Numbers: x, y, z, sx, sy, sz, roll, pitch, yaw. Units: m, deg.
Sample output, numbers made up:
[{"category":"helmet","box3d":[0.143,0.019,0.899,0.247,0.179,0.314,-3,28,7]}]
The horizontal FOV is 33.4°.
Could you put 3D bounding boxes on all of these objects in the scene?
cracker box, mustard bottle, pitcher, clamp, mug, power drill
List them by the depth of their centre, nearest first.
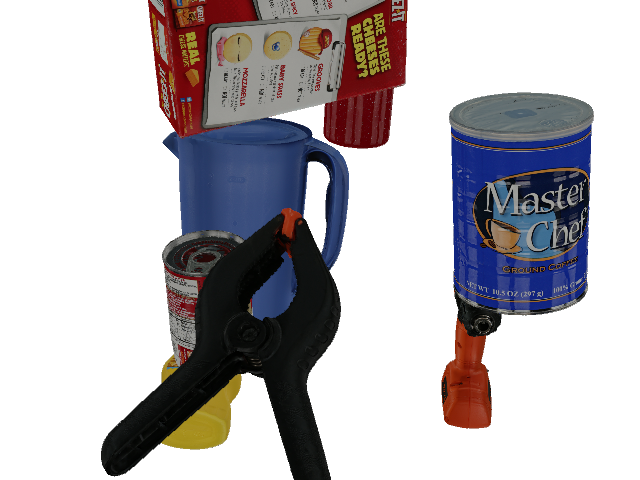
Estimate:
[{"category":"clamp","box3d":[-0.027,0.064,0.561,0.120,0.171,0.039,20,-24,12]},{"category":"cracker box","box3d":[-0.035,-0.192,0.897,0.213,0.164,0.072,-16,39,-18]},{"category":"pitcher","box3d":[-0.068,0.002,1.068,0.144,0.243,0.149,-9,21,-31]},{"category":"power drill","box3d":[0.168,0.108,1.165,0.057,0.188,0.184,5,25,5]},{"category":"mustard bottle","box3d":[-0.145,0.172,1.278,0.096,0.058,0.191,3,25,3]},{"category":"mug","box3d":[0.053,-0.165,1.312,0.093,0.081,0.117,16,26,28]}]

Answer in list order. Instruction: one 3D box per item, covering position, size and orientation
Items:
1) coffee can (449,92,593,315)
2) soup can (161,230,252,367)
[{"category":"coffee can","box3d":[0.149,-0.029,0.796,0.103,0.140,0.103,-4,23,1]},{"category":"soup can","box3d":[-0.088,0.052,0.854,0.068,0.102,0.068,-2,29,1]}]
